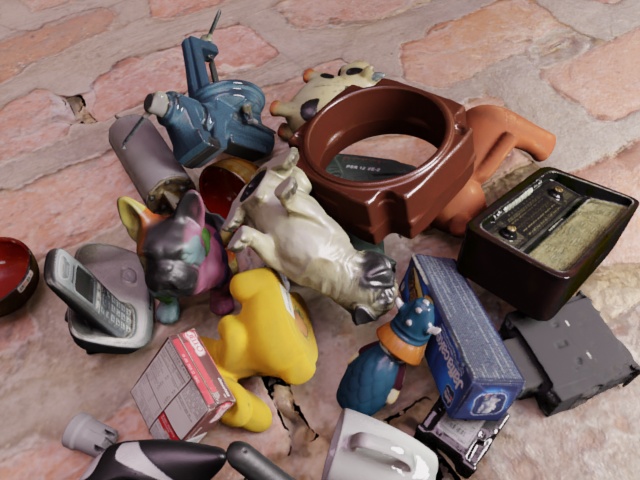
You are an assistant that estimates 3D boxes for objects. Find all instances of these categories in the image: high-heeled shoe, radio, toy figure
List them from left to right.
[{"bbox_3d":[-0.205,0.281,0.503,0.249,0.086,0.145,-23,32,12],"label":"high-heeled shoe"},{"bbox_3d":[0.075,0.125,0.586,0.064,0.058,0.154,35,103,-1],"label":"toy figure"},{"bbox_3d":[0.278,-0.007,0.659,0.131,0.073,0.229,33,44,31],"label":"radio"}]

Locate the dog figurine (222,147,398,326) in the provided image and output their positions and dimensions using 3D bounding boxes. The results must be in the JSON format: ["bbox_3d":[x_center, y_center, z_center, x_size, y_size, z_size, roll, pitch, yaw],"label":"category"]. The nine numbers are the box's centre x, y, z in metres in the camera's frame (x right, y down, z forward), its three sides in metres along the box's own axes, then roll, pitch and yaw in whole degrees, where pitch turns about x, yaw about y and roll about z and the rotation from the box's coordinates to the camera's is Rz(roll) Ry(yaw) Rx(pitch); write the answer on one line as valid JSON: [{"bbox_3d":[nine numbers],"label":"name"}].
[{"bbox_3d":[-0.004,0.001,0.625,0.121,0.190,0.172,-41,27,22],"label":"dog figurine"}]

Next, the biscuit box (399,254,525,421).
[{"bbox_3d":[0.148,0.100,0.599,0.063,0.059,0.203,7,34,-15],"label":"biscuit box"}]

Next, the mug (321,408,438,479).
[{"bbox_3d":[0.065,0.219,0.538,0.107,0.109,0.081,18,51,0],"label":"mug"}]

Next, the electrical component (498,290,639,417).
[{"bbox_3d":[0.269,0.130,0.611,0.134,0.058,0.115,-18,53,-10],"label":"electrical component"}]

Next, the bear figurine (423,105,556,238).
[{"bbox_3d":[0.223,-0.082,0.749,0.132,0.120,0.195,24,81,-29],"label":"bear figurine"}]

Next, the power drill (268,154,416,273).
[{"bbox_3d":[0.025,-0.036,0.746,0.232,0.085,0.207,0,47,4],"label":"power drill"}]

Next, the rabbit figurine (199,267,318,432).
[{"bbox_3d":[-0.092,0.137,0.619,0.173,0.121,0.162,-20,63,7],"label":"rabbit figurine"}]

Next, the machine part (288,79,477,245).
[{"bbox_3d":[0.075,-0.107,0.681,0.201,0.087,0.201,32,64,34],"label":"machine part"}]

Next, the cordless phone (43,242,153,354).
[{"bbox_3d":[-0.272,0.045,0.636,0.089,0.184,0.147,-13,54,0],"label":"cordless phone"}]

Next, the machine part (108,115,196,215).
[{"bbox_3d":[-0.258,-0.115,0.818,0.079,0.079,0.243,-30,56,-16],"label":"machine part"}]

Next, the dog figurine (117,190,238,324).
[{"bbox_3d":[-0.164,-0.002,0.642,0.109,0.219,0.191,-3,55,-2],"label":"dog figurine"}]

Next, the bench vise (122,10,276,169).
[{"bbox_3d":[-0.171,-0.214,0.800,0.223,0.129,0.240,3,64,-39],"label":"bench vise"}]

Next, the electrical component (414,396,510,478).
[{"bbox_3d":[0.165,0.187,0.584,0.075,0.047,0.119,37,66,25],"label":"electrical component"}]

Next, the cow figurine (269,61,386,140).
[{"bbox_3d":[0.025,-0.230,0.876,0.127,0.085,0.195,24,57,27],"label":"cow figurine"}]
